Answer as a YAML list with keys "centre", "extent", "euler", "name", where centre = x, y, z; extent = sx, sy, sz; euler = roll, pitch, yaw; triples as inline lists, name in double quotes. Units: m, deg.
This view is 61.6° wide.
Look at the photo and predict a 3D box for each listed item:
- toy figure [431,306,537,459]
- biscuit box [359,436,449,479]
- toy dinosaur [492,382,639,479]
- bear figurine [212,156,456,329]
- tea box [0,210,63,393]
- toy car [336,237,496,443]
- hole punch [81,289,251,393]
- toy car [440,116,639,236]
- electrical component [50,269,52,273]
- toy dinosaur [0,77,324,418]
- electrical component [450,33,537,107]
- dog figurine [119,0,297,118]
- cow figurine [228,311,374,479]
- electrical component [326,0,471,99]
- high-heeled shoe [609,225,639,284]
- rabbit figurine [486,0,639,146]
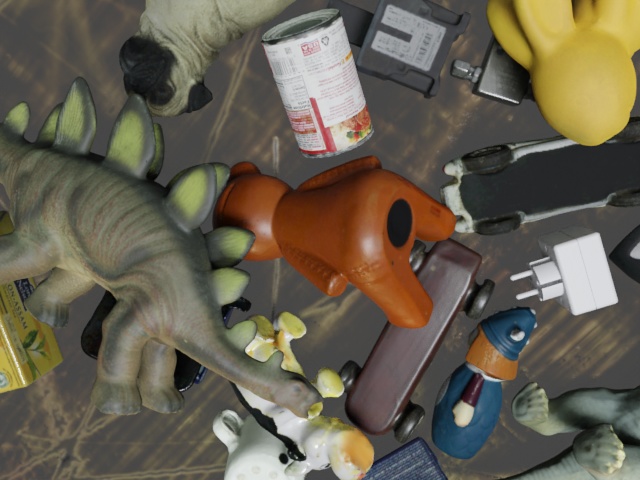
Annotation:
- centre: [0.151, 0.127, 0.498]
  extent: [0.058, 0.064, 0.154]
  euler: [20, 100, -1]
  name: "toy figure"
- centre: [0.025, 0.260, 0.496]
  extent: [0.203, 0.059, 0.063]
  euler: [-25, 62, -10]
  name: "biscuit box"
- centre: [0.311, 0.159, 0.454]
  extent: [0.192, 0.131, 0.404]
  euler: [32, 131, -16]
  name: "toy dinosaur"
- centre: [-0.003, -0.004, 0.470]
  extent: [0.196, 0.131, 0.120]
  euler: [-1, 63, 41]
  name: "bear figurine"
- centre: [-0.340, 0.066, 0.531]
  extent: [0.098, 0.068, 0.169]
  euler: [-13, 100, 8]
  name: "tea box"
- centre: [0.086, 0.093, 0.504]
  extent: [0.089, 0.053, 0.202]
  euler: [30, 100, 20]
  name: "toy car"
- centre: [-0.146, 0.075, 0.516]
  extent: [0.142, 0.092, 0.116]
  euler: [24, 76, 3]
  name: "hole punch"
- centre: [0.206, -0.056, 0.466]
  extent: [0.202, 0.056, 0.073]
  euler: [-12, 105, 9]
  name: "toy car"
- centre: [-0.251, -0.013, 0.523]
  extent: [0.078, 0.045, 0.102]
  euler: [-25, 95, 38]
  name: "electrical component"
- centre: [-0.186, -0.019, 0.433]
  extent: [0.472, 0.105, 0.198]
  euler: [32, 83, 13]
  name: "toy dinosaur"
- centre: [0.164, -0.153, 0.468]
  extent: [0.094, 0.021, 0.063]
  euler: [17, 101, 3]
  name: "electrical component"
- centre: [-0.076, -0.190, 0.456]
  extent: [0.172, 0.121, 0.190]
  euler: [15, 115, 6]
  name: "dog figurine"
- centre: [-0.028, 0.155, 0.495]
  extent: [0.098, 0.068, 0.167]
  euler: [-48, 66, 29]
  name: "cow figurine"
- centre: [0.058, -0.177, 0.461]
  extent: [0.119, 0.048, 0.074]
  euler: [26, 101, -1]
  name: "electrical component"
- centre: [0.350, -0.068, 0.458]
  extent: [0.145, 0.086, 0.248]
  euler: [12, 82, 35]
  name: "high-heeled shoe"
- centre: [0.210, -0.160, 0.398]
  extent: [0.162, 0.122, 0.173]
  euler: [24, 89, -2]
  name: "rabbit figurine"
